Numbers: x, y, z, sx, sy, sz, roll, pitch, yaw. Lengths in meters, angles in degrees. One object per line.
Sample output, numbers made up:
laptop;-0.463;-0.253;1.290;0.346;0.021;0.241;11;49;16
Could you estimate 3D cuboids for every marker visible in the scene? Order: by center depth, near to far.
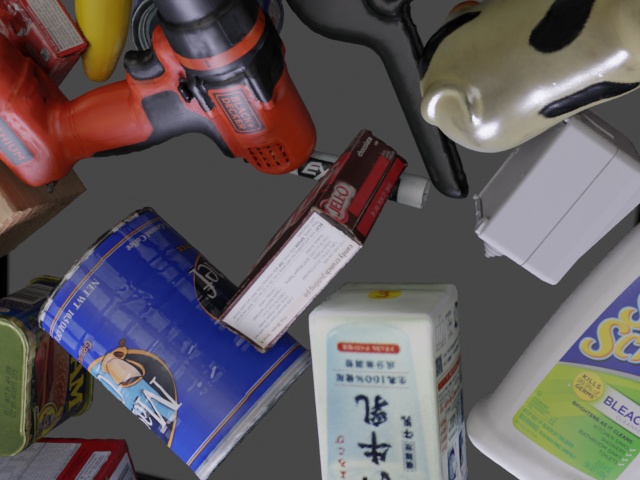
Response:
marker;0.007;-0.043;0.649;0.121;0.020;0.020;16;107;15

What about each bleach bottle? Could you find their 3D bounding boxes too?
bleach bottle;0.188;0.032;0.583;0.102;0.068;0.251;34;108;9

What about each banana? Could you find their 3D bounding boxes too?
banana;-0.147;-0.200;0.657;0.070;0.037;0.198;-11;97;51

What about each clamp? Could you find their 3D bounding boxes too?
clamp;0.043;-0.132;0.606;0.210;0.036;0.165;29;110;7

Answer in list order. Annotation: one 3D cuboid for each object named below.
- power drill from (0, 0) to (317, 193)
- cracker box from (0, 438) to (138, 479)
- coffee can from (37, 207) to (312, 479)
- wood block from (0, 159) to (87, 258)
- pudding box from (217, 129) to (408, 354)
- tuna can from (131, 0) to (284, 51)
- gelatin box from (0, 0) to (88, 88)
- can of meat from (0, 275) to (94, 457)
power drill;-0.112;-0.095;0.593;0.188;0.057;0.184;-5;142;21
cracker box;-0.221;0.222;0.745;0.214;0.072;0.164;-3;115;19
coffee can;-0.088;0.063;0.661;0.140;0.102;0.103;42;112;5
wood block;-0.260;-0.086;0.691;0.090;0.090;0.206;-35;90;23
pudding box;-0.004;0.001;0.611;0.039;0.090;0.114;36;129;-3
tuna can;-0.066;-0.125;0.621;0.086;0.033;0.086;7;144;5
gelatin box;-0.193;-0.136;0.674;0.073;0.030;0.089;-33;90;49
can of meat;-0.196;0.084;0.713;0.057;0.083;0.102;10;105;15
